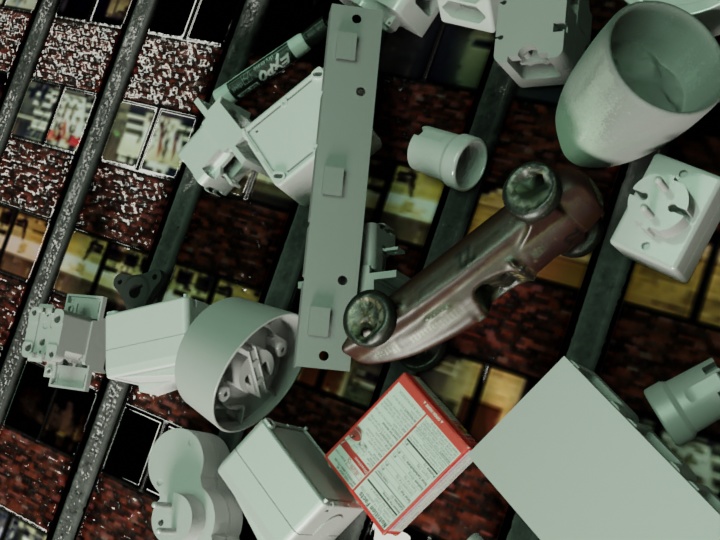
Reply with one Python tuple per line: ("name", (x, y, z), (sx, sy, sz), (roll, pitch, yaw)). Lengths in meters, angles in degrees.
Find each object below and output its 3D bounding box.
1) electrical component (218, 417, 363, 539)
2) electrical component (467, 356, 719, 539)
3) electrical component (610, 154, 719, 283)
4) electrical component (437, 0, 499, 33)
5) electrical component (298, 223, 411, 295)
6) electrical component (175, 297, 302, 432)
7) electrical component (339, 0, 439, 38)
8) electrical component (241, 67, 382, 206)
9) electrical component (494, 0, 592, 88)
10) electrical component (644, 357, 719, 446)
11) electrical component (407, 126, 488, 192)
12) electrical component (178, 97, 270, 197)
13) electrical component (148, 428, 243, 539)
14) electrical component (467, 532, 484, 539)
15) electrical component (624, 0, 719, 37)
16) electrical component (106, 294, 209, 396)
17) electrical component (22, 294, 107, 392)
("electrical component", (-0.055, 0.153, 0.769), (0.061, 0.062, 0.096), (-48, 60, 10))
("electrical component", (0.154, 0.139, 0.657), (0.089, 0.062, 0.150), (-48, 60, 10))
("electrical component", (0.191, -0.037, 0.675), (0.047, 0.077, 0.065), (28, 91, 32))
("electrical component", (0.093, -0.227, 0.792), (0.047, 0.065, 0.076), (21, 59, 31))
("electrical component", (0.000, 0.000, 0.792), (0.081, 0.042, 0.063), (-7, 70, 27))
("electrical component", (-0.084, 0.069, 0.787), (0.064, 0.099, 0.099), (22, 88, 38))
("electrical component", (0.018, -0.223, 0.836), (0.089, 0.050, 0.055), (36, 95, 31))
("electrical component", (-0.030, -0.104, 0.828), (0.096, 0.061, 0.061), (-38, 64, 8))
("electrical component", (0.131, -0.179, 0.759), (0.050, 0.056, 0.089), (0, 77, 29))
("electrical component", (0.204, 0.080, 0.659), (0.046, 0.040, 0.040), (-32, 63, 11))
("electrical component", (0.063, -0.082, 0.781), (0.046, 0.040, 0.040), (25, 89, 37))
("electrical component", (-0.111, -0.099, 0.879), (0.064, 0.042, 0.081), (-45, 60, 13))
("electrical component", (-0.128, 0.184, 0.794), (0.052, 0.074, 0.138), (-24, 66, 22))
("electrical component", (0.092, 0.195, 0.693), (0.035, 0.035, 0.061), (-50, 57, 8))
("electrical component", (0.223, -0.205, 0.712), (0.108, 0.060, 0.108), (-8, 73, 27))
("electrical component", (-0.156, 0.063, 0.849), (0.096, 0.062, 0.061), (-13, 71, 26))
("electrical component", (-0.244, 0.058, 0.898), (0.042, 0.064, 0.081), (3, 78, 28))
